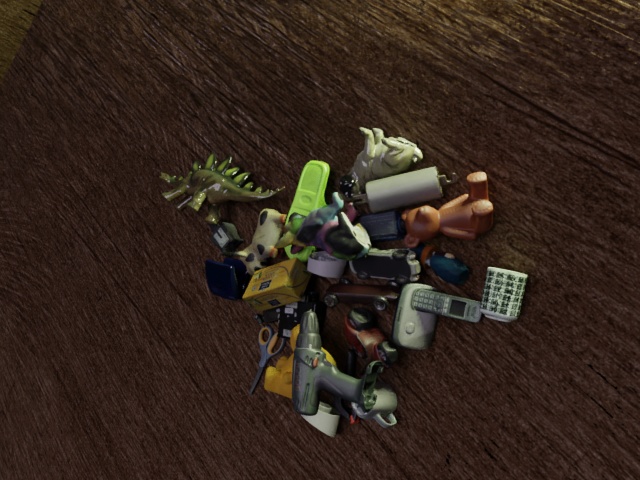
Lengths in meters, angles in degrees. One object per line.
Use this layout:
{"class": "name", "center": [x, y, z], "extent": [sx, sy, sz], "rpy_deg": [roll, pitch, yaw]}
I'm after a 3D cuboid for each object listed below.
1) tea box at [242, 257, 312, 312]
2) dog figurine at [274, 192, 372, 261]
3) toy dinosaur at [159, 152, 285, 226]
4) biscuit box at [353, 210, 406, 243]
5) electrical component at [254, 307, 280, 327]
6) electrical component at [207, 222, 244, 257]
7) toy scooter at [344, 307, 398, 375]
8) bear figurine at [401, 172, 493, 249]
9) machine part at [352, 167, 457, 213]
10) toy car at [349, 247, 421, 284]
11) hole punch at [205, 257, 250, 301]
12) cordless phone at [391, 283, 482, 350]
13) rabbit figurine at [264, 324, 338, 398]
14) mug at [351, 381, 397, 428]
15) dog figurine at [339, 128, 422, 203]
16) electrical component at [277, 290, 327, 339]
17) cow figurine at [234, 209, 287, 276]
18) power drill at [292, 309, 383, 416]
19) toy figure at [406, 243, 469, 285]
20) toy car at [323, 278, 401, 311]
{"class": "tea box", "center": [-0.112, 0.117, 1.397], "extent": [0.170, 0.068, 0.098], "rpy_deg": [-20, 34, 38]}
{"class": "dog figurine", "center": [-0.003, -0.004, 1.297], "extent": [0.219, 0.108, 0.191], "rpy_deg": [-31, 62, 26]}
{"class": "toy dinosaur", "center": [-0.309, -0.152, 1.572], "extent": [0.472, 0.105, 0.198], "rpy_deg": [20, 74, 33]}
{"class": "biscuit box", "center": [0.112, -0.025, 1.328], "extent": [0.203, 0.059, 0.063], "rpy_deg": [-7, 77, 33]}
{"class": "electrical component", "center": [-0.130, 0.196, 1.459], "extent": [0.102, 0.045, 0.078], "rpy_deg": [-12, 77, 31]}
{"class": "electrical component", "center": [-0.287, -0.015, 1.595], "extent": [0.075, 0.047, 0.119], "rpy_deg": [-52, 59, 15]}
{"class": "toy scooter", "center": [0.112, 0.256, 1.273], "extent": [0.184, 0.075, 0.135], "rpy_deg": [49, 138, 44]}
{"class": "bear figurine", "center": [0.272, -0.058, 1.174], "extent": [0.196, 0.131, 0.120], "rpy_deg": [-4, 54, 14]}
{"class": "machine part", "center": [0.196, -0.116, 1.255], "extent": [0.243, 0.079, 0.079], "rpy_deg": [-12, 75, 14]}
{"class": "toy car", "center": [0.151, 0.057, 1.272], "extent": [0.202, 0.056, 0.073], "rpy_deg": [3, 108, 43]}
{"class": "hole punch", "center": [-0.270, 0.111, 1.542], "extent": [0.142, 0.092, 0.115], "rpy_deg": [10, 92, 30]}
{"class": "cordless phone", "center": [0.260, 0.180, 1.191], "extent": [0.184, 0.088, 0.146], "rpy_deg": [11, 88, 23]}
{"class": "rabbit figurine", "center": [-0.044, 0.294, 1.304], "extent": [0.163, 0.122, 0.173], "rpy_deg": [16, 96, 29]}
{"class": "mug", "center": [0.124, 0.381, 1.227], "extent": [0.081, 0.107, 0.110], "rpy_deg": [-42, 61, 22]}
{"class": "dog figurine", "center": [0.145, -0.162, 1.319], "extent": [0.173, 0.121, 0.190], "rpy_deg": [32, 114, 35]}
{"class": "electrical component", "center": [-0.046, 0.196, 1.398], "extent": [0.115, 0.058, 0.134], "rpy_deg": [7, 86, 32]}
{"class": "cow figurine", "center": [-0.158, 0.008, 1.486], "extent": [0.127, 0.085, 0.194], "rpy_deg": [21, 96, 28]}
{"class": "power drill", "center": [0.030, 0.281, 1.189], "extent": [0.208, 0.086, 0.232], "rpy_deg": [8, 81, 22]}
{"class": "toy figure", "center": [0.263, 0.048, 1.220], "extent": [0.155, 0.057, 0.064], "rpy_deg": [35, 96, 37]}
{"class": "toy car", "center": [0.103, 0.133, 1.291], "extent": [0.202, 0.089, 0.053], "rpy_deg": [0, 113, 33]}
